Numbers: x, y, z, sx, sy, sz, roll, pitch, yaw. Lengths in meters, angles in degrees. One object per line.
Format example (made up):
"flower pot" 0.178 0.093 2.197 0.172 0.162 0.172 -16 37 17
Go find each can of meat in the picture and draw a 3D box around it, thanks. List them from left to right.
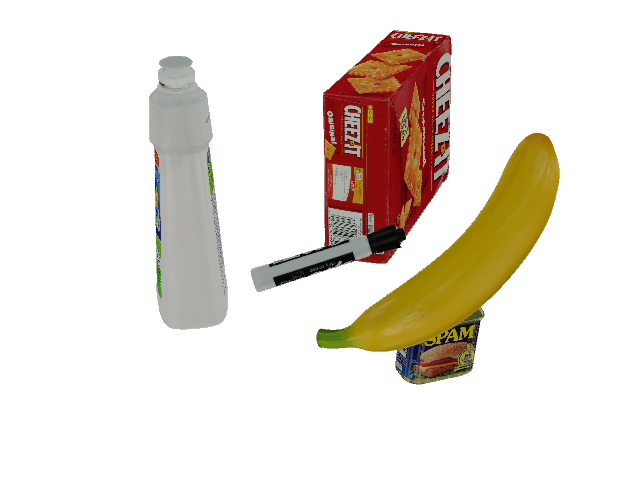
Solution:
"can of meat" 0.143 0.122 1.300 0.102 0.084 0.057 -8 29 -23

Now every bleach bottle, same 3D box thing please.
"bleach bottle" -0.123 -0.047 0.967 0.068 0.251 0.102 -4 31 -8

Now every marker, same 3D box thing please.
"marker" 0.007 0.013 0.814 0.121 0.020 0.020 -17 -1 3

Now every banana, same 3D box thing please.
"banana" 0.085 0.004 0.617 0.197 0.037 0.070 -40 46 -19

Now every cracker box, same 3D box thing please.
"cracker box" 0.070 -0.096 1.037 0.072 0.164 0.213 9 28 20
